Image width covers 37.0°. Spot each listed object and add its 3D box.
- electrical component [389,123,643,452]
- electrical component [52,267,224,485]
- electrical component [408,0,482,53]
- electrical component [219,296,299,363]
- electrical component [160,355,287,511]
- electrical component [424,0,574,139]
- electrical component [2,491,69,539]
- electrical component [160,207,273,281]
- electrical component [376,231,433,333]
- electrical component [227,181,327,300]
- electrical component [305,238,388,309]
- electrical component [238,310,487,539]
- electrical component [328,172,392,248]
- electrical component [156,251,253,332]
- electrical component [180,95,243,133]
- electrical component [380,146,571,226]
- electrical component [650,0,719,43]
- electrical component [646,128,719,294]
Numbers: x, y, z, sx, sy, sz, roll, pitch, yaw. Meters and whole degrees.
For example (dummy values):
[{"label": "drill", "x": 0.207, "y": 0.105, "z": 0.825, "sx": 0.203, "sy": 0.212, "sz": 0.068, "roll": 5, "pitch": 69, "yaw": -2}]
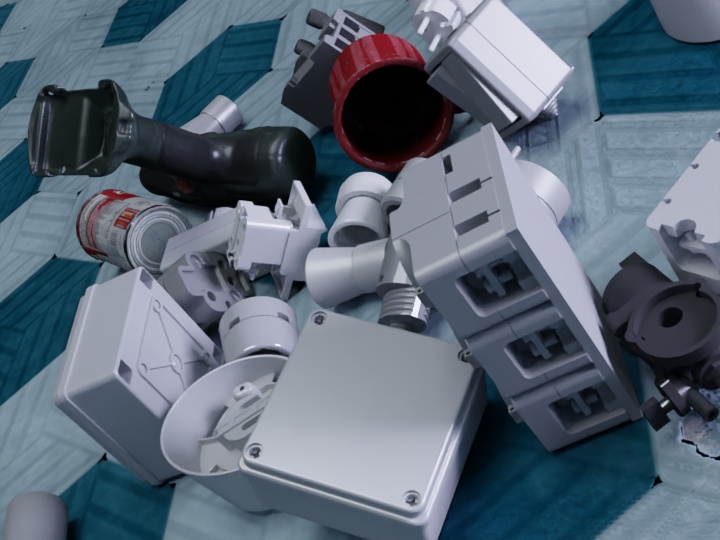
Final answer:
[{"label": "electrical component", "x": 0.080, "y": 0.014, "z": 0.560, "sx": 0.062, "sy": 0.150, "sz": 0.089, "roll": -26, "pitch": 36, "yaw": 18}, {"label": "electrical component", "x": -0.150, "y": 0.074, "z": 0.749, "sx": 0.056, "sy": 0.108, "sz": 0.108, "roll": -23, "pitch": 38, "yaw": 19}, {"label": "electrical component", "x": 0.068, "y": -0.217, "z": 0.909, "sx": 0.047, "sy": 0.065, "sz": 0.076, "roll": -4, "pitch": 48, "yaw": 41}, {"label": "electrical component", "x": -0.068, "y": 0.054, "z": 0.742, "sx": 0.055, "sy": 0.055, "sz": 0.047, "roll": -31, "pitch": 39, "yaw": 13}, {"label": "electrical component", "x": -0.067, "y": 0.100, "z": 0.678, "sx": 0.099, "sy": 0.064, "sz": 0.099, "roll": -25, "pitch": 37, "yaw": 21}, {"label": "electrical component", "x": 0.101, "y": -0.136, "z": 0.769, "sx": 0.061, "sy": 0.096, "sz": 0.062, "roll": -49, "pitch": 6, "yaw": -14}, {"label": "electrical component", "x": -0.225, "y": 0.197, "z": 0.738, "sx": 0.043, "sy": 0.043, "sz": 0.081, "roll": -31, "pitch": 35, "yaw": 12}, {"label": "electrical component", "x": -0.111, "y": -0.025, "z": 0.878, "sx": 0.083, "sy": 0.047, "sz": 0.075, "roll": -22, "pitch": 37, "yaw": 24}, {"label": "electrical component", "x": 0.034, "y": 0.009, "z": 0.703, "sx": 0.043, "sy": 0.043, "sz": 0.081, "roll": -6, "pitch": 61, "yaw": 40}, {"label": "electrical component", "x": -0.064, "y": -0.023, "z": 0.805, "sx": 0.042, "sy": 0.064, "sz": 0.081, "roll": -120, "pitch": 40, "yaw": -55}, {"label": "electrical component", "x": 0.000, "y": 0.000, "z": 0.751, "sx": 0.065, "sy": 0.044, "sz": 0.044, "roll": -13, "pitch": 42, "yaw": 27}, {"label": "electrical component", "x": 0.005, "y": 0.088, "z": 0.599, "sx": 0.109, "sy": 0.056, "sz": 0.108, "roll": 13, "pitch": 56, "yaw": 19}, {"label": "electrical component", "x": 0.003, "y": -0.038, "z": 0.788, "sx": 0.045, "sy": 0.045, "sz": 0.055, "roll": -19, "pitch": 39, "yaw": 28}, {"label": "electrical component", "x": -0.128, "y": 0.024, "z": 0.822, "sx": 0.057, "sy": 0.078, "sz": 0.058, "roll": -37, "pitch": 71, "yaw": 25}, {"label": "electrical component", "x": -0.145, "y": -0.138, "z": 1.046, "sx": 0.044, "sy": 0.044, "sz": 0.065, "roll": 13, "pitch": 56, "yaw": 50}, {"label": "electrical component", "x": 0.083, "y": -0.057, "z": 0.725, "sx": 0.138, "sy": 0.052, "sz": 0.073, "roll": 8, "pitch": 56, "yaw": 48}, {"label": "electrical component", "x": 0.249, "y": -0.208, "z": 0.750, "sx": 0.099, "sy": 0.064, "sz": 0.099, "roll": -34, "pitch": 20, "yaw": 14}, {"label": "electrical component", "x": 0.207, "y": -0.033, "z": 0.577, "sx": 0.089, "sy": 0.055, "sz": 0.050, "roll": -49, "pitch": 35, "yaw": -13}]
